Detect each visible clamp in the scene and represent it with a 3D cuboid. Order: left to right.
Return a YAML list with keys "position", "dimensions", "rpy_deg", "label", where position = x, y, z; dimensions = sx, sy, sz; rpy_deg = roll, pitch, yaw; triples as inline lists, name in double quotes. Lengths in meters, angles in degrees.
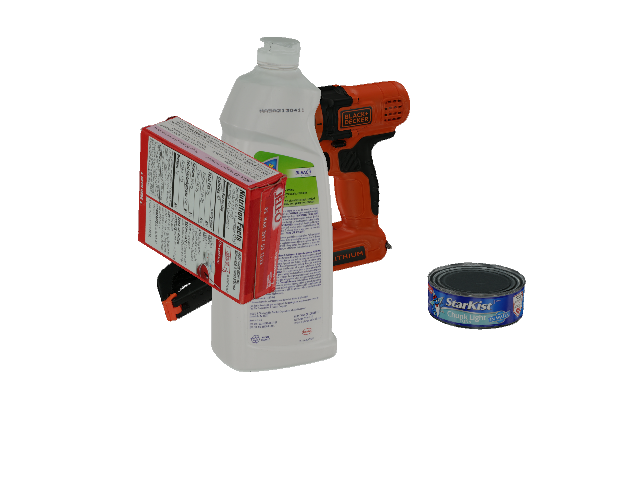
- position: [-0.129, 0.029, 1.242]
  dimensions: [0.120, 0.039, 0.171]
  rpy_deg: [-6, 37, 19]
  label: "clamp"

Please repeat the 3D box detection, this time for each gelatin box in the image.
- position: [-0.060, -0.017, 0.581]
  dimensions: [0.089, 0.073, 0.030]
  rpy_deg: [29, 38, 32]
  label: "gelatin box"

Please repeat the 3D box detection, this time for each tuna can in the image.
- position: [0.137, 0.049, 0.945]
  dimensions: [0.086, 0.034, 0.086]
  rpy_deg: [0, 17, 0]
  label: "tuna can"

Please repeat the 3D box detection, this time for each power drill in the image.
- position: [0.002, -0.061, 1.056]
  dimensions: [0.184, 0.188, 0.057]
  rpy_deg: [-11, 29, -21]
  label: "power drill"

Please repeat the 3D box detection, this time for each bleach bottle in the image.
- position: [-0.031, -0.028, 0.817]
  dimensions: [0.102, 0.251, 0.068]
  rpy_deg: [-7, 22, -29]
  label: "bleach bottle"
